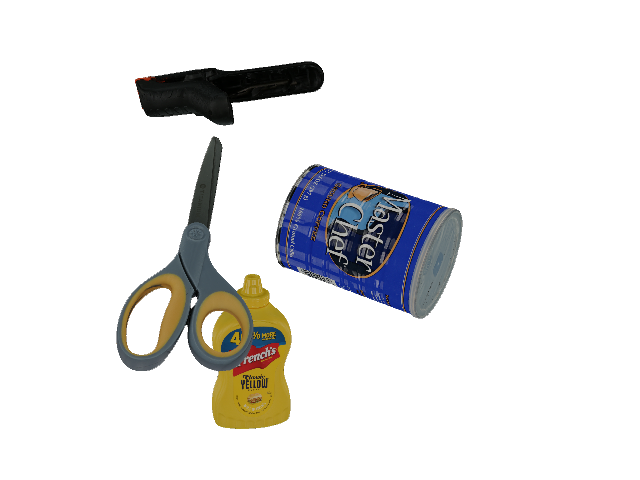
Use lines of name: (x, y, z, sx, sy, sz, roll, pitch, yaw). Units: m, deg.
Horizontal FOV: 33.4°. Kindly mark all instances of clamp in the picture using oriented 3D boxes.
clamp: (-0.083, -0.125, 0.880, 0.120, 0.039, 0.172, -17, 21, -38)

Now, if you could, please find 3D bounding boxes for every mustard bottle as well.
mustard bottle: (-0.084, 0.133, 1.302, 0.096, 0.192, 0.058, -2, 19, -11)

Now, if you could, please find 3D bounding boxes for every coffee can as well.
coffee can: (0.045, 0.000, 0.969, 0.140, 0.103, 0.102, 20, 7, 21)

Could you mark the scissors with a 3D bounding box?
scissors: (-0.070, 0.011, 0.728, 0.096, 0.201, 0.016, 20, -37, 7)
